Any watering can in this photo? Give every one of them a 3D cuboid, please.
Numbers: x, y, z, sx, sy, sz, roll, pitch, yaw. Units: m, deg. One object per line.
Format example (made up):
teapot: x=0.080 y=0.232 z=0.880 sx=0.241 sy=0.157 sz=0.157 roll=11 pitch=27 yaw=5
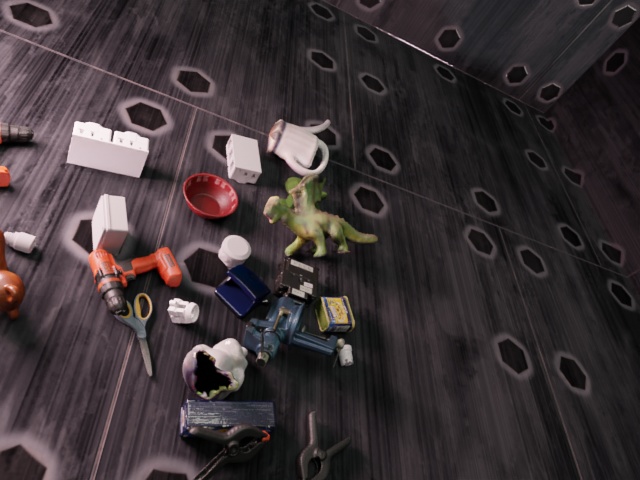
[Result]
watering can: x=-0.068 y=-0.357 z=1.829 sx=0.223 sy=0.102 sz=0.356 roll=24 pitch=44 yaw=-14

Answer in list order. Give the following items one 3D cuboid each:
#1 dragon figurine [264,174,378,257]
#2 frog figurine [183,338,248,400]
dragon figurine: x=0.005 y=-0.077 z=1.536 sx=0.412 sy=0.122 sz=0.242 roll=-10 pitch=94 yaw=-38
frog figurine: x=-0.232 y=0.284 z=1.163 sx=0.137 sy=0.122 sz=0.160 roll=25 pitch=6 yaw=-2
